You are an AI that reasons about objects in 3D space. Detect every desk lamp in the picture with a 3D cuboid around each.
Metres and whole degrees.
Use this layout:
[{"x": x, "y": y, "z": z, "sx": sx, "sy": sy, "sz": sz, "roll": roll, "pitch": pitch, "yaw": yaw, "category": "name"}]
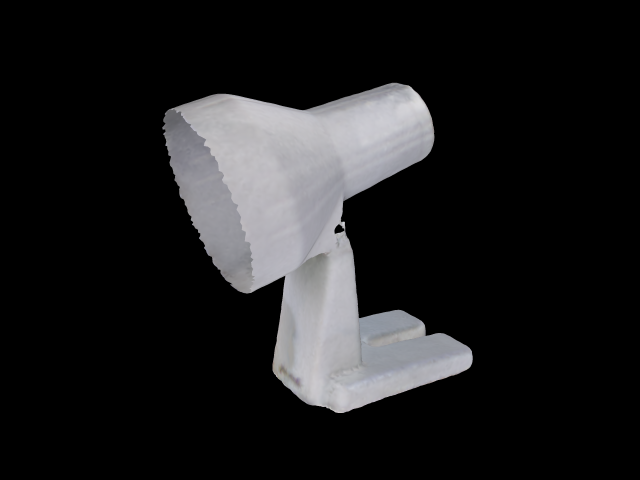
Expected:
[{"x": 0.004, "y": 0.001, "z": 0.400, "sx": 0.204, "sy": 0.214, "sz": 0.117, "roll": -9, "pitch": 19, "yaw": -29, "category": "desk lamp"}]
